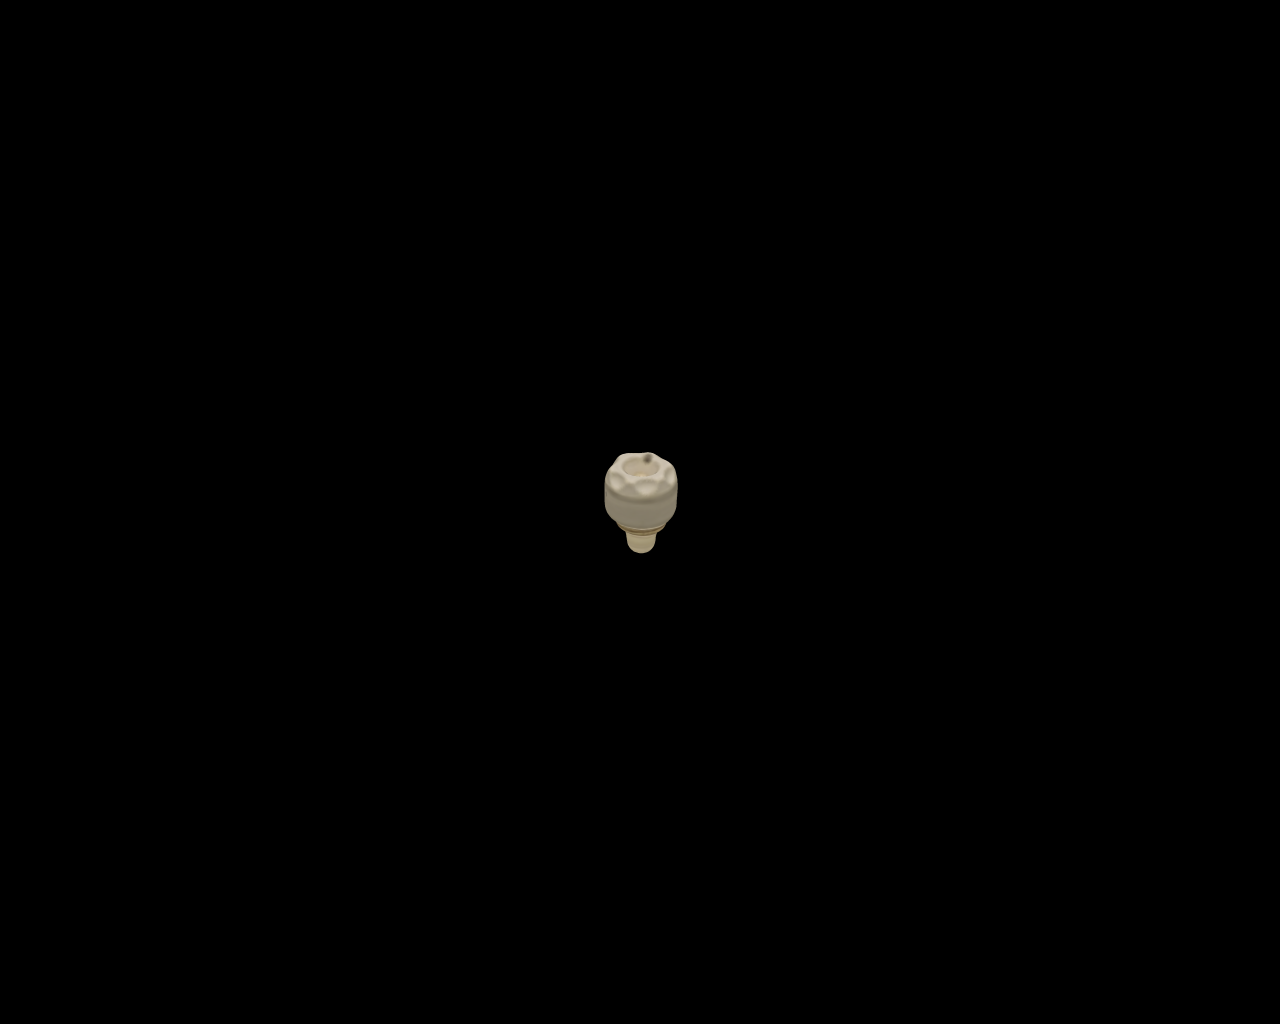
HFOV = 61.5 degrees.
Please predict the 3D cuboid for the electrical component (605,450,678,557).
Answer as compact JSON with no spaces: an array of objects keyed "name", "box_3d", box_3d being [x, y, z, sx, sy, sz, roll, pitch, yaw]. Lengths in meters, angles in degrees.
[{"name":"electrical component","box_3d":[0.001,-0.003,0.650,0.043,0.062,0.043,0,33,0]}]
